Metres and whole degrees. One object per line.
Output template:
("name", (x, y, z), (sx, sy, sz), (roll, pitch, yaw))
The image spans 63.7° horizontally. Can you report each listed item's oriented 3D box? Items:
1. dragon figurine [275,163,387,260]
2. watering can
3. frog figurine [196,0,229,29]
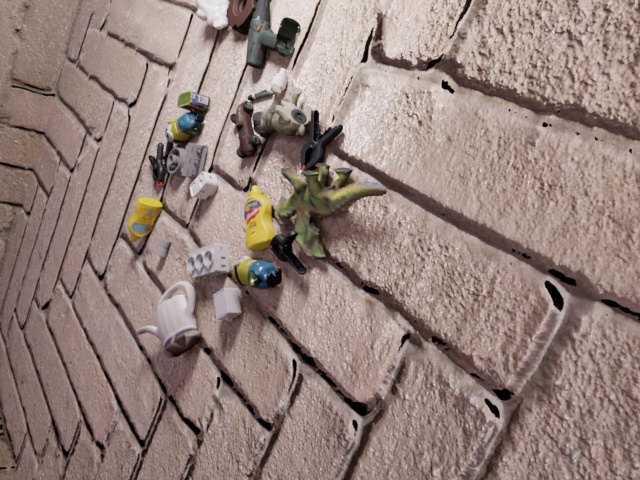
("dragon figurine", (0.004, -0.067, 1.325), (0.414, 0.123, 0.239), (24, 116, 47))
("watering can", (-0.505, 0.293, 1.729), (0.342, 0.103, 0.229), (-45, 53, 28))
("frog figurine", (-0.383, -0.823, 1.843), (0.137, 0.121, 0.163), (-14, 59, 23))
